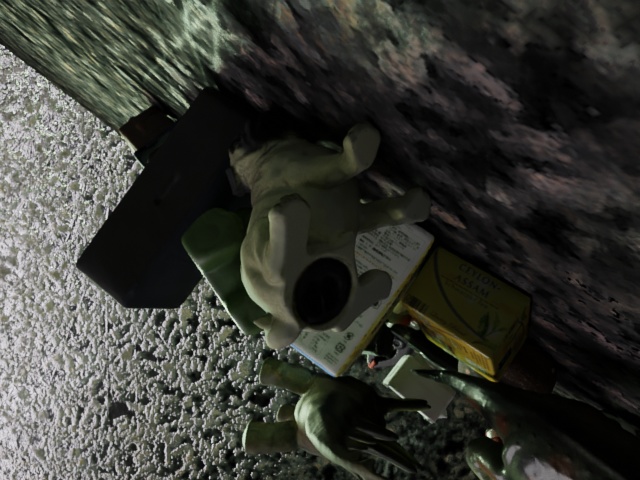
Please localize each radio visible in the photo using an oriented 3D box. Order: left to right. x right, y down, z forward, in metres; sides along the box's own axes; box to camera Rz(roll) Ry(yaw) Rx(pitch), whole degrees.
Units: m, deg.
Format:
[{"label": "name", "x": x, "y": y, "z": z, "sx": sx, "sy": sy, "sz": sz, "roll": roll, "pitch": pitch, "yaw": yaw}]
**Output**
[{"label": "radio", "x": -0.139, "y": -0.035, "z": 0.580, "sx": 0.073, "sy": 0.229, "sz": 0.131, "roll": 36, "pitch": 178, "yaw": 14}]

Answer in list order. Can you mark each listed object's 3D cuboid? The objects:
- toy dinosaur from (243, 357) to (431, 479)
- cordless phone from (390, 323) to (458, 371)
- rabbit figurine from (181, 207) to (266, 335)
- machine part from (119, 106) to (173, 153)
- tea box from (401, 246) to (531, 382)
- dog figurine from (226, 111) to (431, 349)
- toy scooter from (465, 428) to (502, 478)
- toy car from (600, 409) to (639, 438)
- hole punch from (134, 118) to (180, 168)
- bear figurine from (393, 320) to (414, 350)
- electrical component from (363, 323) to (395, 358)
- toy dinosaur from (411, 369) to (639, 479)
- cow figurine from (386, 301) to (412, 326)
[{"label": "toy dinosaur", "x": 0.022, "y": 0.199, "z": 0.607, "sx": 0.199, "sy": 0.105, "sz": 0.471, "roll": 7, "pitch": 173, "yaw": 10}, {"label": "cordless phone", "x": 0.195, "y": 0.169, "z": 0.747, "sx": 0.184, "sy": 0.088, "sz": 0.147, "roll": 32, "pitch": 176, "yaw": -24}, {"label": "rabbit figurine", "x": -0.035, "y": 0.009, "z": 0.560, "sx": 0.121, "sy": 0.170, "sz": 0.159, "roll": 55, "pitch": 170, "yaw": 6}, {"label": "machine part", "x": -0.267, "y": -0.135, "z": 1.002, "sx": 0.201, "sy": 0.087, "sz": 0.201, "roll": 49, "pitch": 170, "yaw": 6}, {"label": "tea box", "x": 0.152, "y": 0.082, "z": 0.545, "sx": 0.098, "sy": 0.068, "sz": 0.169, "roll": 32, "pitch": 171, "yaw": 26}, {"label": "dog figurine", "x": -0.034, "y": -0.017, "z": 0.435, "sx": 0.191, "sy": 0.172, "sz": 0.121, "roll": 18, "pitch": 150, "yaw": 50}, {"label": "toy scooter", "x": 0.254, "y": 0.249, "z": 0.647, "sx": 0.183, "sy": 0.135, "sz": 0.075, "roll": 44, "pitch": -155, "yaw": -60}, {"label": "toy car", "x": 0.390, "y": 0.267, "z": 0.638, "sx": 0.201, "sy": 0.056, "sz": 0.073, "roll": 39, "pitch": 173, "yaw": -17}, {"label": "hole punch", "x": -0.176, "y": -0.105, "z": 0.735, "sx": 0.092, "sy": 0.142, "sz": 0.115, "roll": 27, "pitch": 154, "yaw": 50}, {"label": "bear figurine", "x": 0.073, "y": 0.121, "z": 1.029, "sx": 0.132, "sy": 0.120, "sz": 0.196, "roll": 36, "pitch": 176, "yaw": -23}, {"label": "electrical component", "x": 0.044, "y": 0.140, "z": 0.788, "sx": 0.119, "sy": 0.048, "sz": 0.074, "roll": 3, "pitch": 160, "yaw": 26}, {"label": "toy dinosaur", "x": 0.248, "y": 0.204, "z": 0.464, "sx": 0.405, "sy": 0.131, "sz": 0.192, "roll": 28, "pitch": 148, "yaw": 24}, {"label": "cow figurine", "x": 0.078, "y": 0.079, "z": 0.795, "sx": 0.127, "sy": 0.085, "sz": 0.195, "roll": 26, "pitch": 160, "yaw": -22}]
